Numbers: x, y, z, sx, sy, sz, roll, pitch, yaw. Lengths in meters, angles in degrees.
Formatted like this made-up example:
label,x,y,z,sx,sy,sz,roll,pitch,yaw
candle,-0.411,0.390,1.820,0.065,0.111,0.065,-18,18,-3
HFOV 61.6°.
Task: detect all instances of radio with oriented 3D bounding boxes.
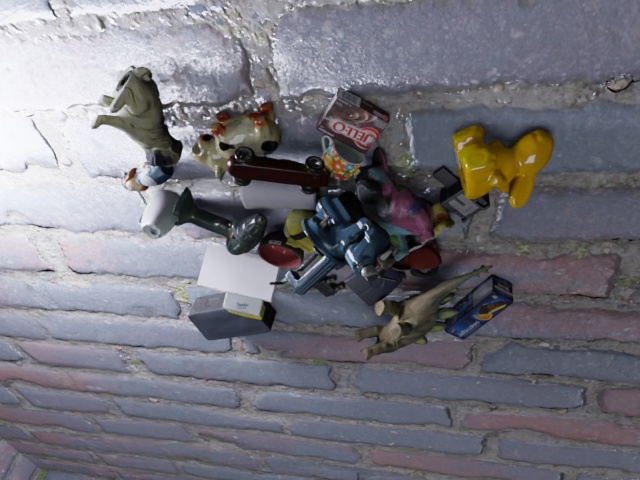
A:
label,x,y,z,sx,sy,sz,roll,pitch,yaw
radio,-0.256,0.214,1.545,0.230,0.073,0.131,-13,129,24

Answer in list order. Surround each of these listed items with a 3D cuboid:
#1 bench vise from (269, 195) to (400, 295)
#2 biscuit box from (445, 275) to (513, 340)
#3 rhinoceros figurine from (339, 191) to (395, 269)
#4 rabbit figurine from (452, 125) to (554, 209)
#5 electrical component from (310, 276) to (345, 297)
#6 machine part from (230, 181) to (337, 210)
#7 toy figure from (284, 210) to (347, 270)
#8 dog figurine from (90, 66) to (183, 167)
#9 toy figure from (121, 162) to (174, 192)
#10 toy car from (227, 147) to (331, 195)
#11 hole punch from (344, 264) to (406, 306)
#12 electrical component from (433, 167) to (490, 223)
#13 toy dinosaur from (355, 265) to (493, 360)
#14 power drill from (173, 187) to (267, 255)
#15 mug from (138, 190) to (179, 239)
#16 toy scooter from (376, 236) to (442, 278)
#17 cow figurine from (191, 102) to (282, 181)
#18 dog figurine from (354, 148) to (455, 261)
label,x,y,z,sx,sy,sz,roll,pitch,yaw
bench vise,0.019,0.033,1.072,0.240,0.224,0.128,-43,152,15
biscuit box,0.390,0.171,1.332,0.063,0.059,0.202,24,136,-11
rhinoceros figurine,0.091,-0.016,1.165,0.112,0.073,0.190,-36,78,13
rabbit figurine,0.347,-0.136,0.991,0.173,0.122,0.162,-20,122,7
electrical component,0.016,0.123,1.412,0.094,0.021,0.063,-25,125,34
machine part,-0.081,-0.105,1.163,0.243,0.079,0.079,2,136,14
toy figure,-0.001,-0.006,1.242,0.180,0.082,0.089,37,121,-16
dog figurine,-0.335,-0.243,1.088,0.172,0.121,0.190,-24,139,38
toy figure,-0.403,-0.144,1.225,0.155,0.058,0.064,-15,108,30
toy car,-0.081,-0.139,1.058,0.202,0.053,0.089,5,147,-7
hole punch,0.129,0.086,1.298,0.116,0.092,0.142,-28,119,31
electrical component,0.282,-0.097,1.095,0.119,0.048,0.075,37,131,-25
toy dinosaur,0.232,0.189,1.323,0.198,0.105,0.471,-4,151,-31
power drill,-0.226,-0.045,1.232,0.207,0.086,0.232,19,159,-6
mug,-0.389,-0.054,1.276,0.110,0.107,0.080,-8,131,20
toy scooter,0.188,0.017,1.215,0.184,0.075,0.135,-1,108,-4
cow figurine,-0.171,-0.195,1.092,0.195,0.085,0.127,-9,131,17
dog figurine,0.162,-0.083,1.110,0.108,0.191,0.219,-35,84,43
